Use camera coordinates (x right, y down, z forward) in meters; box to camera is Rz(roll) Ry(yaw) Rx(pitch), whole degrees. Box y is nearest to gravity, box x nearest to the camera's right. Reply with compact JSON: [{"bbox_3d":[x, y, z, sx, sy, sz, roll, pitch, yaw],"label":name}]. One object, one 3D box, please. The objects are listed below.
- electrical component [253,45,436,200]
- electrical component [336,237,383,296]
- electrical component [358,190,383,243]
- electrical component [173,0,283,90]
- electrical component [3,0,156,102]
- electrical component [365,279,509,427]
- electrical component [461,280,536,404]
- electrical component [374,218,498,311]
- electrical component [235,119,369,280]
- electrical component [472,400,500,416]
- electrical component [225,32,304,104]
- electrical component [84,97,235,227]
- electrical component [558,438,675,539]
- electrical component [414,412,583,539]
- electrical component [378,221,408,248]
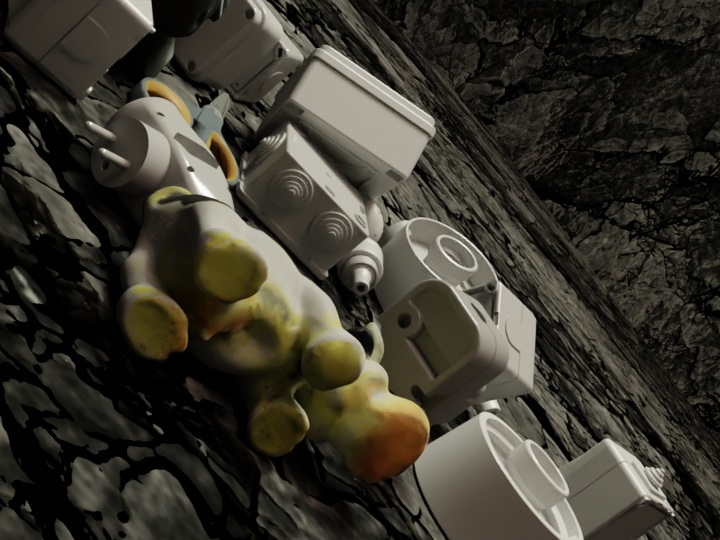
[{"bbox_3d":[-0.014,-0.107,0.828,0.109,0.056,0.109,33,-19,-12],"label":"electrical component"},{"bbox_3d":[0.000,0.000,0.780,0.035,0.035,0.061,46,16,-20],"label":"electrical component"},{"bbox_3d":[-0.002,-0.035,0.848,0.048,0.048,0.062,55,7,17],"label":"electrical component"},{"bbox_3d":[-0.124,-0.206,0.833,0.113,0.078,0.057,53,10,10],"label":"electrical component"},{"bbox_3d":[-0.159,-0.151,0.603,0.061,0.062,0.096,42,15,-31],"label":"electrical component"},{"bbox_3d":[0.032,0.055,0.602,0.053,0.095,0.059,57,14,27],"label":"electrical component"},{"bbox_3d":[0.069,0.057,0.740,0.061,0.096,0.061,41,46,-39],"label":"electrical component"},{"bbox_3d":[0.059,0.009,0.852,0.099,0.064,0.099,28,30,-18],"label":"electrical component"},{"bbox_3d":[-0.039,-0.053,0.762,0.099,0.048,0.099,46,14,-20],"label":"electrical component"},{"bbox_3d":[0.088,0.085,0.823,0.048,0.048,0.062,34,27,-50],"label":"electrical component"},{"bbox_3d":[-0.103,-0.197,0.914,0.096,0.062,0.061,51,13,4],"label":"electrical component"},{"bbox_3d":[-0.108,-0.053,0.544,0.079,0.043,0.077,28,26,-57],"label":"electrical component"},{"bbox_3d":[0.174,0.164,0.771,0.062,0.096,0.061,35,20,-49],"label":"electrical component"},{"bbox_3d":[0.090,0.136,0.649,0.108,0.060,0.108,47,14,-15],"label":"electrical component"},{"bbox_3d":[0.050,0.002,0.919,0.043,0.043,0.081,30,24,-57],"label":"electrical component"}]
